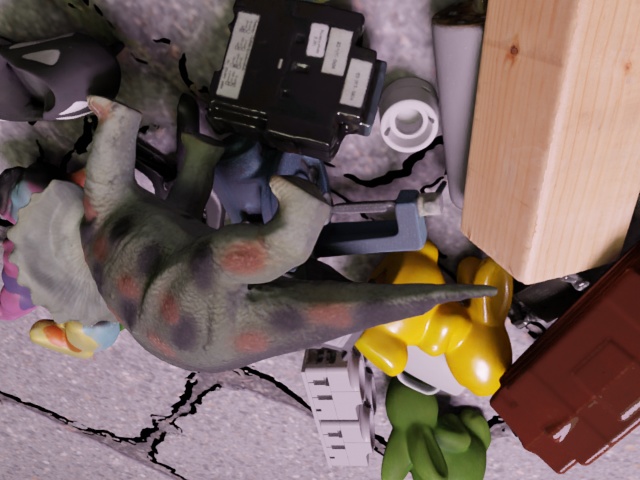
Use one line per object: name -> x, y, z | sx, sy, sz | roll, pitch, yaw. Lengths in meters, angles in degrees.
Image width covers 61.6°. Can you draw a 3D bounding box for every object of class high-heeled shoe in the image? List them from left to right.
high-heeled shoe -> -0.278, -0.126, 0.467 | 0.249, 0.145, 0.086 | -12, 123, 15

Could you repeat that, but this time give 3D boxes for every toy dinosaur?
toy dinosaur -> -0.098, 0.021, 0.397 | 0.405, 0.131, 0.192 | 29, 102, 35

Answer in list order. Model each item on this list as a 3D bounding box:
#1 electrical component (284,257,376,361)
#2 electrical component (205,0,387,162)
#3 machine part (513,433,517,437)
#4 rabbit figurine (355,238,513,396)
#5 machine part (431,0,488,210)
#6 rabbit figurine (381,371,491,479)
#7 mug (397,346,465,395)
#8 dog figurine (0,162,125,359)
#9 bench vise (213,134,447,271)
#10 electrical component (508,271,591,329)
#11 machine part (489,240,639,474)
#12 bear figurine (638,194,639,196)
electrical component -> -0.013, 0.055, 0.475 | 0.119, 0.048, 0.074 | 21, 121, -20
electrical component -> -0.015, -0.130, 0.443 | 0.134, 0.058, 0.115 | 16, 87, 3
machine part -> 0.284, 0.225, 0.710 | 0.084, 0.039, 0.138 | -11, 126, 23
rabbit figurine -> 0.130, 0.084, 0.559 | 0.173, 0.122, 0.162 | 38, 82, -3
machine part -> 0.141, -0.109, 0.457 | 0.079, 0.079, 0.242 | -6, 125, 13
rabbit figurine -> 0.130, 0.256, 0.703 | 0.121, 0.159, 0.170 | -22, 106, 34
mug -> 0.124, 0.133, 0.645 | 0.107, 0.081, 0.109 | 26, 128, 4
dog figurine -> -0.276, 0.015, 0.599 | 0.191, 0.108, 0.219 | 33, 122, -14
bench vise -> 0.002, -0.008, 0.525 | 0.241, 0.129, 0.223 | -3, 119, 24
electrical component -> 0.245, 0.060, 0.588 | 0.102, 0.045, 0.078 | -32, 114, 28
machine part -> 0.249, 0.088, 0.462 | 0.087, 0.201, 0.201 | 46, 113, 23
bear figurine -> 0.262, -0.096, 0.420 | 0.120, 0.132, 0.195 | -6, 122, -16
